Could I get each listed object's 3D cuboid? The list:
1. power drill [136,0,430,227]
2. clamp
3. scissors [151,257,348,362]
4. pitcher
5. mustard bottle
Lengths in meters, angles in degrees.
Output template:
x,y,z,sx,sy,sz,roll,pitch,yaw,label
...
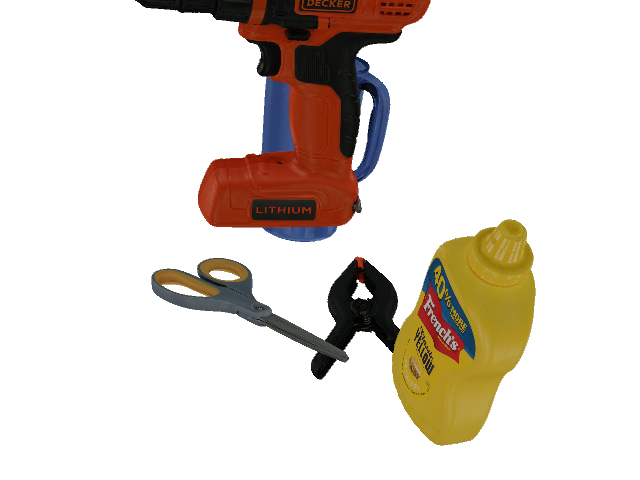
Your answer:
x,y,z,sx,sy,sz,roll,pitch,yaw,label
-0.033,-0.097,0.659,0.184,0.188,0.057,1,37,-11,power drill
0.058,0.088,1.187,0.120,0.171,0.039,7,-43,3,clamp
-0.049,0.053,0.902,0.202,0.016,0.096,16,26,22,scissors
-0.007,-0.123,1.393,0.144,0.243,0.149,0,23,-18,pitcher
0.102,0.054,0.732,0.058,0.096,0.192,-5,-38,-19,mustard bottle
